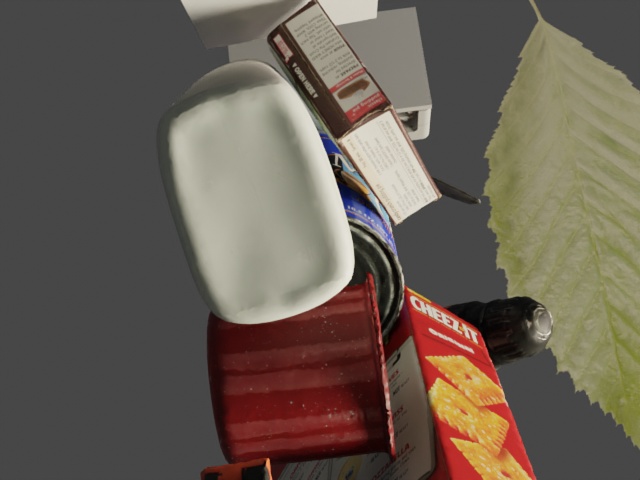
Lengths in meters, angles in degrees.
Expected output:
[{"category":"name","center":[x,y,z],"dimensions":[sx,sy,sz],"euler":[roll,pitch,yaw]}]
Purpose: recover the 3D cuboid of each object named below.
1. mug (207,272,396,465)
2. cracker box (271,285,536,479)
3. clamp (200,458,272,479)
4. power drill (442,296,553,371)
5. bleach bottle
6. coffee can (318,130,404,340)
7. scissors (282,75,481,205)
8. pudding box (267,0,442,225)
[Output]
[{"category":"mug","center":[-0.010,0.057,0.528],"dimensions":[0.093,0.081,0.117],"euler":[81,2,-56]},{"category":"cracker box","center":[0.039,0.146,0.600],"dimensions":[0.164,0.072,0.213],"euler":[-56,-166,18]},{"category":"clamp","center":[-0.019,0.184,0.379],"dimensions":[0.164,0.036,0.210],"euler":[78,2,-75]},{"category":"power drill","center":[0.085,0.136,0.715],"dimensions":[0.185,0.057,0.187],"euler":[-25,-125,54]},{"category":"bleach bottle","center":[-0.031,-0.040,0.545],"dimensions":[0.251,0.068,0.102],"euler":[-101,174,-78]},{"category":"coffee can","center":[-0.004,0.001,0.675],"dimensions":[0.140,0.103,0.103],"euler":[-94,176,-65]},{"category":"scissors","center":[0.013,-0.054,0.761],"dimensions":[0.016,0.202,0.096],"euler":[-48,169,-39]},{"category":"pudding box","center":[0.021,-0.070,0.608],"dimensions":[0.090,0.039,0.113],"euler":[58,6,30]}]
